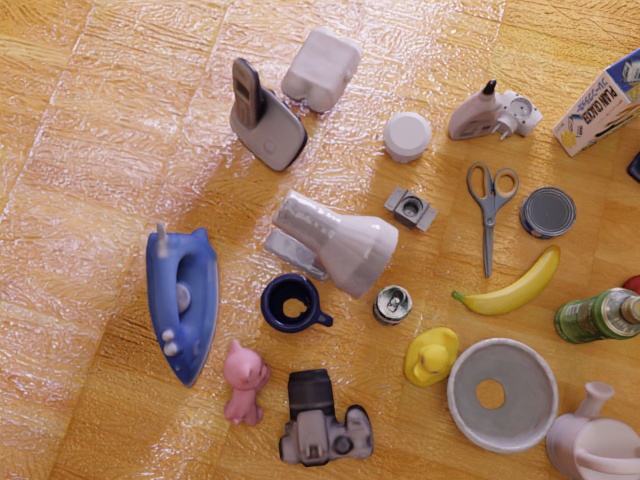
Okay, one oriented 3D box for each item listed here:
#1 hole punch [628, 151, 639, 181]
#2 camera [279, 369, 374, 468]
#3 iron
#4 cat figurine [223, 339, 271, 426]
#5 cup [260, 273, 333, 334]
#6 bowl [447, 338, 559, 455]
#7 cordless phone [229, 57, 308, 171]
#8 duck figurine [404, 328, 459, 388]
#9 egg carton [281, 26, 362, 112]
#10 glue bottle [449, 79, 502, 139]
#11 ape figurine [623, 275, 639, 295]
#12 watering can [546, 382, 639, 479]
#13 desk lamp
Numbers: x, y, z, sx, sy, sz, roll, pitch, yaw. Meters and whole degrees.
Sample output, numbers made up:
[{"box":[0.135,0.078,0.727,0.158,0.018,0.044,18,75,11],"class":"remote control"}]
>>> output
[{"box":[0.590,-0.136,0.952,0.108,0.091,0.101,39,81,9],"class":"hole punch"},{"box":[0.005,0.266,0.870,0.143,0.101,0.137,-7,77,0],"class":"camera"},{"box":[-0.225,0.100,0.893,0.118,0.141,0.258,-7,77,0],"class":"iron"},{"box":[-0.117,0.220,0.875,0.067,0.118,0.128,7,77,4],"class":"cat figurine"},{"box":[-0.032,0.110,0.909,0.117,0.095,0.092,24,79,7],"class":"cup"},{"box":[0.273,0.238,0.883,0.167,0.075,0.167,0,77,1],"class":"bowl"},{"box":[-0.090,-0.206,0.937,0.147,0.185,0.094,42,82,10],"class":"cordless phone"},{"box":[0.178,0.182,0.892,0.077,0.086,0.104,40,81,10],"class":"duck figurine"},{"box":[0.005,-0.302,1.015,0.107,0.069,0.150,26,79,7],"class":"egg carton"},{"box":[0.262,-0.216,0.936,0.078,0.173,0.037,-8,77,0],"class":"glue bottle"},{"box":[0.525,0.088,0.902,0.078,0.092,0.076,-12,77,-1],"class":"ape figurine"},{"box":[0.397,0.293,0.806,0.101,0.194,0.173,-24,78,-4],"class":"watering can"},{"box":[0.008,0.003,0.872,0.203,0.213,0.118,28,79,8],"class":"desk lamp"}]
